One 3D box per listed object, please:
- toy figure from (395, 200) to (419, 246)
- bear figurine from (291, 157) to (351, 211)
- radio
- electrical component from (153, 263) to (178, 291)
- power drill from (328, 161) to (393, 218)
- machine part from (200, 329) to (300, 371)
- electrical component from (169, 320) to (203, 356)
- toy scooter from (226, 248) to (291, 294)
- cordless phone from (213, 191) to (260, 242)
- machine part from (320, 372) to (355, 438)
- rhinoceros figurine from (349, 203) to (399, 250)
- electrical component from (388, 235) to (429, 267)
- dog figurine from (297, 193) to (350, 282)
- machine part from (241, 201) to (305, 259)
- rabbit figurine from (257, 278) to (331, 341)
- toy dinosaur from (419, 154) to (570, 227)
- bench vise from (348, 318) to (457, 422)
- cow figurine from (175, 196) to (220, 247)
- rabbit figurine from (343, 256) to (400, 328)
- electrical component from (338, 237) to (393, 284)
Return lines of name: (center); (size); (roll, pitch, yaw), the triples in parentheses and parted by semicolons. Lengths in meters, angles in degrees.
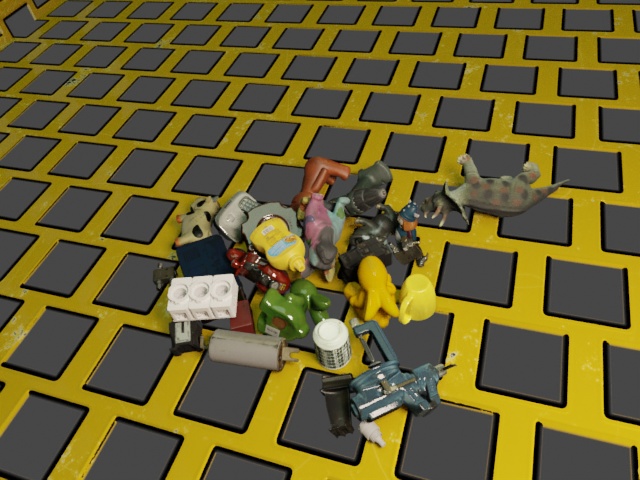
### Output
toy figure: (0.223, -0.034, 1.373); (0.058, 0.154, 0.064); (-35, 53, -24)
bear figurine: (-0.007, -0.136, 1.550); (0.132, 0.120, 0.196); (20, 73, -26)
radio: (-0.285, 0.094, 1.402); (0.131, 0.073, 0.230); (-22, 50, -11)
electrical component: (-0.420, 0.096, 1.457); (0.063, 0.021, 0.094); (-13, 46, -2)
power drill: (0.127, -0.134, 1.483); (0.232, 0.086, 0.207); (-22, 25, 43)
machine part: (-0.164, 0.252, 1.232); (0.243, 0.079, 0.079); (4, 49, 13)
electrical component: (-0.326, 0.214, 1.300); (0.075, 0.047, 0.119); (-14, 58, -1)
toy scooter: (-0.160, 0.077, 1.329); (0.184, 0.135, 0.075); (31, 93, 5)
cordless phone: (-0.190, -0.046, 1.510); (0.184, 0.088, 0.146); (22, 54, 19)
machine part: (0.042, 0.345, 1.138); (0.084, 0.039, 0.139); (-3, 46, 1)
rhinoceros figurine: (0.145, -0.014, 1.431); (0.112, 0.073, 0.190); (37, 60, 23)
electrical component: (0.227, 0.030, 1.358); (0.078, 0.102, 0.045); (-30, 39, 13)
dog figurine: (-0.003, -0.004, 1.373); (0.108, 0.191, 0.219); (11, 81, -20)
machine part: (-0.126, -0.019, 1.445); (0.179, 0.056, 0.179); (2, 69, -6)
rabbit figurine: (-0.050, 0.150, 1.284); (0.159, 0.121, 0.170); (15, 37, 18)
toy dinosaur: (0.477, -0.118, 1.438); (0.405, 0.131, 0.192); (3, 61, 7)
bench vise: (0.143, 0.260, 1.124); (0.224, 0.128, 0.241); (-25, 64, -7)
cow figurine: (-0.341, -0.053, 1.539); (0.127, 0.085, 0.195); (-14, 44, 5)
rabbit figurine: (0.119, 0.118, 1.241); (0.122, 0.173, 0.162); (-7, 43, -1)
electrical component: (0.115, 0.056, 1.333); (0.134, 0.114, 0.058); (-23, 57, -7)
